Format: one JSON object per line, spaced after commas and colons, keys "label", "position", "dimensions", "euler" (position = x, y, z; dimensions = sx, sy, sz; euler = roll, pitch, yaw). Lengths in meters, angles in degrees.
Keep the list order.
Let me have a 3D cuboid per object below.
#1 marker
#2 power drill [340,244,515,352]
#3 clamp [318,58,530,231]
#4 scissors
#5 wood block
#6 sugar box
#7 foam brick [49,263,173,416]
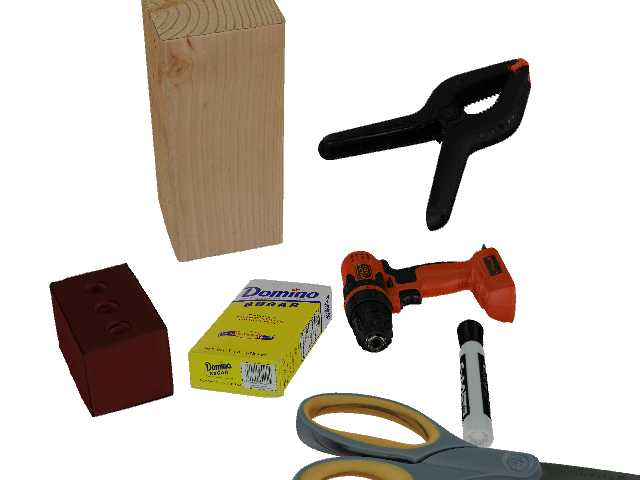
{"label": "marker", "position": [0.103, 0.092, 0.715], "dimensions": [0.020, 0.020, 0.121], "euler": [0, 32, 5]}
{"label": "power drill", "position": [0.118, 0.062, 1.193], "dimensions": [0.187, 0.057, 0.184], "euler": [-3, 28, -3]}
{"label": "clamp", "position": [0.123, -0.097, 0.987], "dimensions": [0.209, 0.036, 0.165], "euler": [-32, 48, -13]}
{"label": "scissors", "position": [0.074, 0.112, 0.471], "dimensions": [0.202, 0.016, 0.096], "euler": [14, 31, 22]}
{"label": "wood block", "position": [-0.082, -0.094, 0.826], "dimensions": [0.090, 0.206, 0.090], "euler": [-10, 43, -14]}
{"label": "sugar box", "position": [-0.055, 0.092, 1.062], "dimensions": [0.093, 0.048, 0.176], "euler": [5, 25, 15]}
{"label": "foam brick", "position": [-0.129, 0.060, 0.655], "dimensions": [0.052, 0.051, 0.078], "euler": [-15, 37, -23]}
